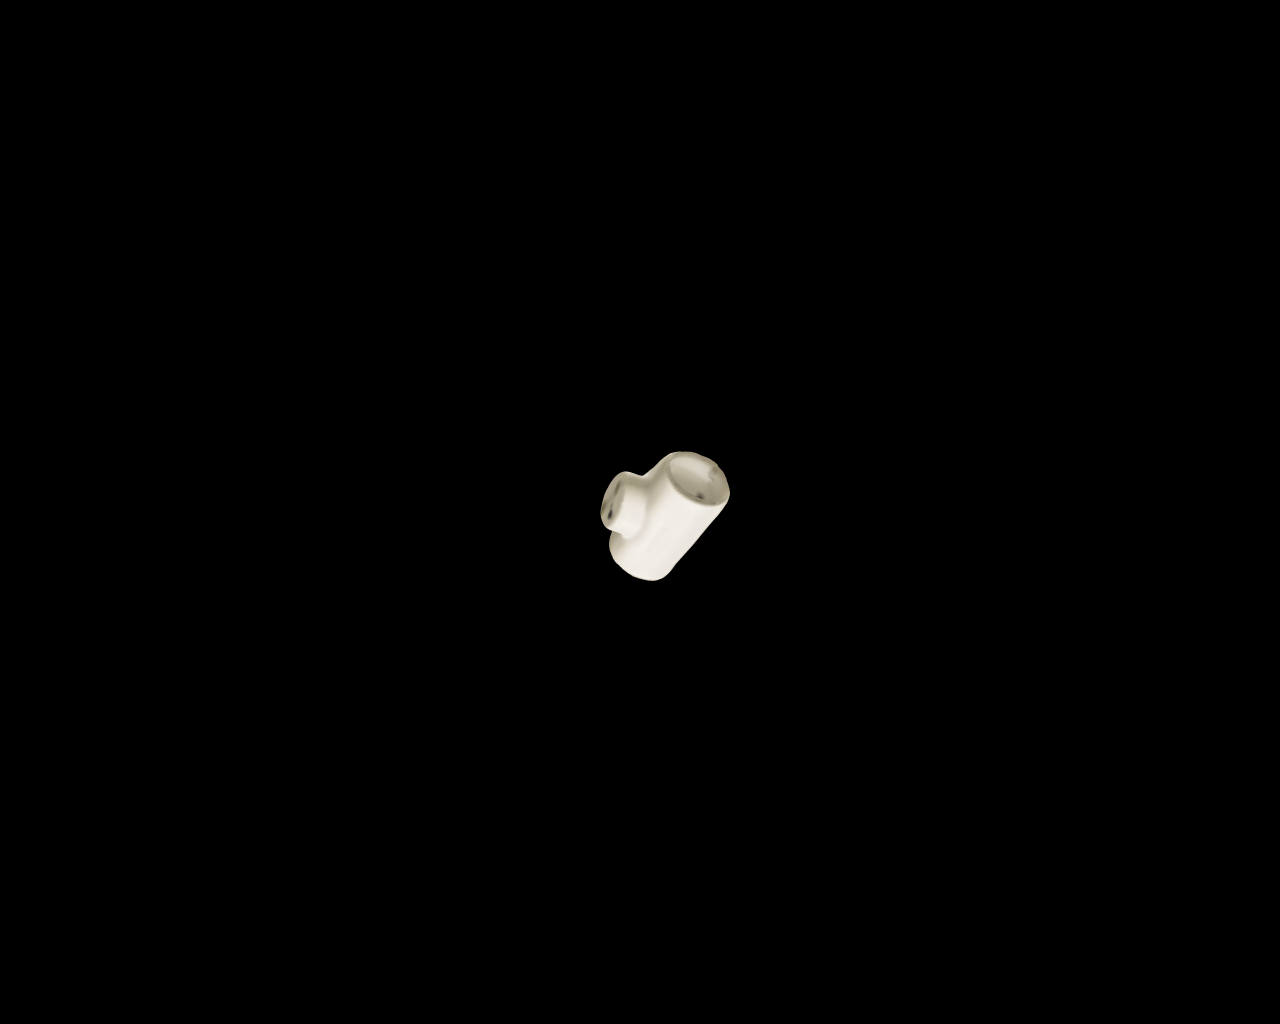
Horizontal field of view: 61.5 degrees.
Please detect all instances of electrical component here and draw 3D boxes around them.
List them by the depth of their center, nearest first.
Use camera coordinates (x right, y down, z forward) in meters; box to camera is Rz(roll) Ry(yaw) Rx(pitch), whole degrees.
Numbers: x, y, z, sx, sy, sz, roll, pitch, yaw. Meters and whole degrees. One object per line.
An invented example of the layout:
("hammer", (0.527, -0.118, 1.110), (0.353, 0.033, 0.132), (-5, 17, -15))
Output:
("electrical component", (0.001, -0.003, 0.650), (0.079, 0.043, 0.077), (19, -46, -19))
